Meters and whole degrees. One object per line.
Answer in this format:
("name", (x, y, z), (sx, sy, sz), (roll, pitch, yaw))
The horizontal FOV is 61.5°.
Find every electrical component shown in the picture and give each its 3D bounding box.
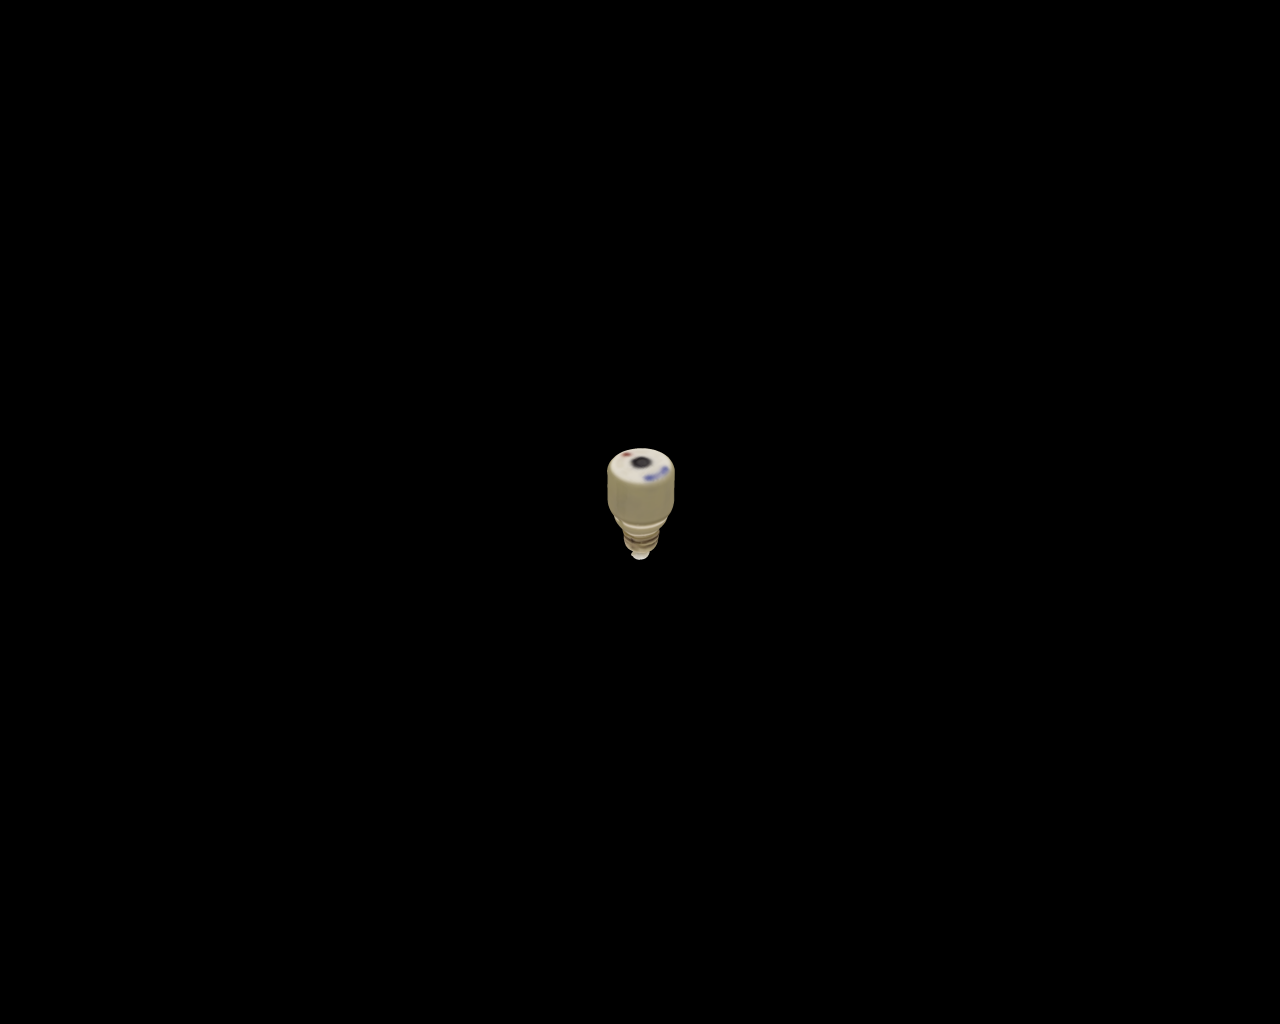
("electrical component", (0.001, -0.003, 0.650), (0.040, 0.078, 0.040), (0, 37, 0))
